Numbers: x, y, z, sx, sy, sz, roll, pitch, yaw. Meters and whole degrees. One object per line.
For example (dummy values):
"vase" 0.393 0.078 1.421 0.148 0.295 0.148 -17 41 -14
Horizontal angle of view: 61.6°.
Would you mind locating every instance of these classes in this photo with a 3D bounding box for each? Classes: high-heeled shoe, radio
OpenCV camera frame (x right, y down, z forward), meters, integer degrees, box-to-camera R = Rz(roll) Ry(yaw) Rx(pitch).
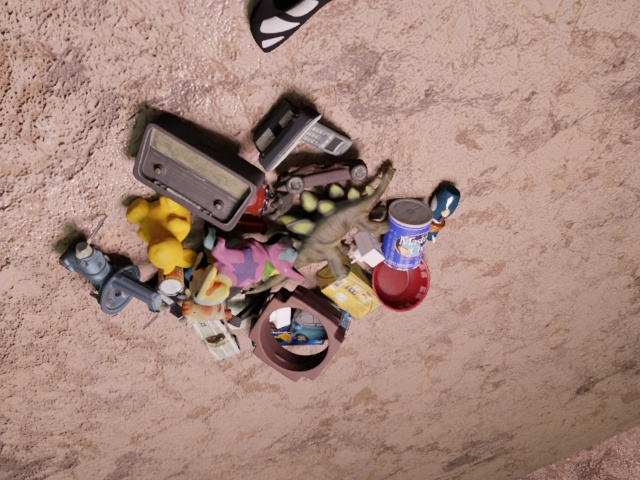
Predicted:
"high-heeled shoe" 0.005 -0.388 0.910 0.249 0.086 0.145 -4 136 -7
"radio" -0.233 -0.125 1.026 0.229 0.073 0.131 32 121 -5

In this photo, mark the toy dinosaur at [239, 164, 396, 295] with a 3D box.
"toy dinosaur" -0.003 -0.004 1.232 0.198 0.105 0.471 33 110 -25

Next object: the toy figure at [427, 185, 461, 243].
"toy figure" 0.281 -0.060 1.276 0.058 0.064 0.154 34 130 13

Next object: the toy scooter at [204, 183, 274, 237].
"toy scooter" -0.156 -0.065 1.151 0.135 0.075 0.183 18 126 -27

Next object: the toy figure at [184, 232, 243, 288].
"toy figure" -0.237 0.055 1.226 0.180 0.089 0.082 -32 138 10

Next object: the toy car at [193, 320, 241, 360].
"toy car" -0.271 0.253 1.414 0.073 0.056 0.201 -19 132 2

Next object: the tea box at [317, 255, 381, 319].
"tea box" 0.082 0.122 1.379 0.098 0.068 0.169 -33 132 17

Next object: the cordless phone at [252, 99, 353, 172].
"cordless phone" -0.029 -0.188 1.083 0.146 0.089 0.184 -45 145 23

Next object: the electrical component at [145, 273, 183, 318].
"electrical component" -0.369 0.136 1.291 0.075 0.048 0.119 -34 130 16

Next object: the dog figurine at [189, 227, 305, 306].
"dog figurine" -0.146 0.065 1.135 0.219 0.109 0.191 18 93 -27

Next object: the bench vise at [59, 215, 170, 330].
"bench vise" -0.429 0.089 1.154 0.241 0.129 0.223 25 138 14

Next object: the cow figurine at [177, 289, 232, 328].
"cow figurine" -0.270 0.152 1.240 0.127 0.085 0.195 -2 176 -21

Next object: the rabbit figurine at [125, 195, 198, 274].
"rabbit figurine" -0.322 0.001 1.102 0.122 0.173 0.162 -16 128 -6

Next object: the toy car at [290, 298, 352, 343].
"toy car" -0.005 0.198 1.376 0.162 0.109 0.102 1 132 24

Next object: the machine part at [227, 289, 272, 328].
"machine part" -0.174 0.171 1.333 0.039 0.139 0.084 42 125 10

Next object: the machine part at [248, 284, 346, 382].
"machine part" -0.054 0.225 1.305 0.201 0.087 0.201 34 111 2

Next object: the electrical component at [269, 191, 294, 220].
"electrical component" -0.076 -0.084 1.157 0.021 0.094 0.063 31 139 16

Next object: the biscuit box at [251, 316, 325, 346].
"biscuit box" -0.083 0.246 1.452 0.203 0.059 0.062 1 130 -16

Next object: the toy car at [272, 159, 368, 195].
"toy car" 0.001 -0.134 1.107 0.202 0.089 0.053 -11 109 -14
